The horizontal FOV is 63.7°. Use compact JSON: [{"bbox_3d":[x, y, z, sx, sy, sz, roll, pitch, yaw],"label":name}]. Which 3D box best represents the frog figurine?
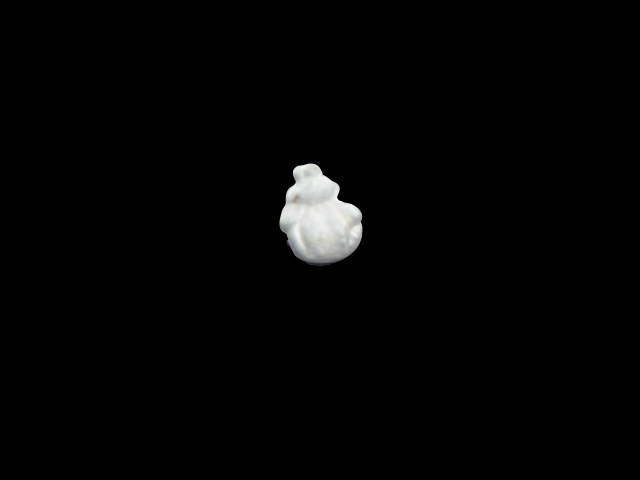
[{"bbox_3d":[0.003,-0.043,0.850,0.137,0.156,0.125,4,35,5],"label":"frog figurine"}]
